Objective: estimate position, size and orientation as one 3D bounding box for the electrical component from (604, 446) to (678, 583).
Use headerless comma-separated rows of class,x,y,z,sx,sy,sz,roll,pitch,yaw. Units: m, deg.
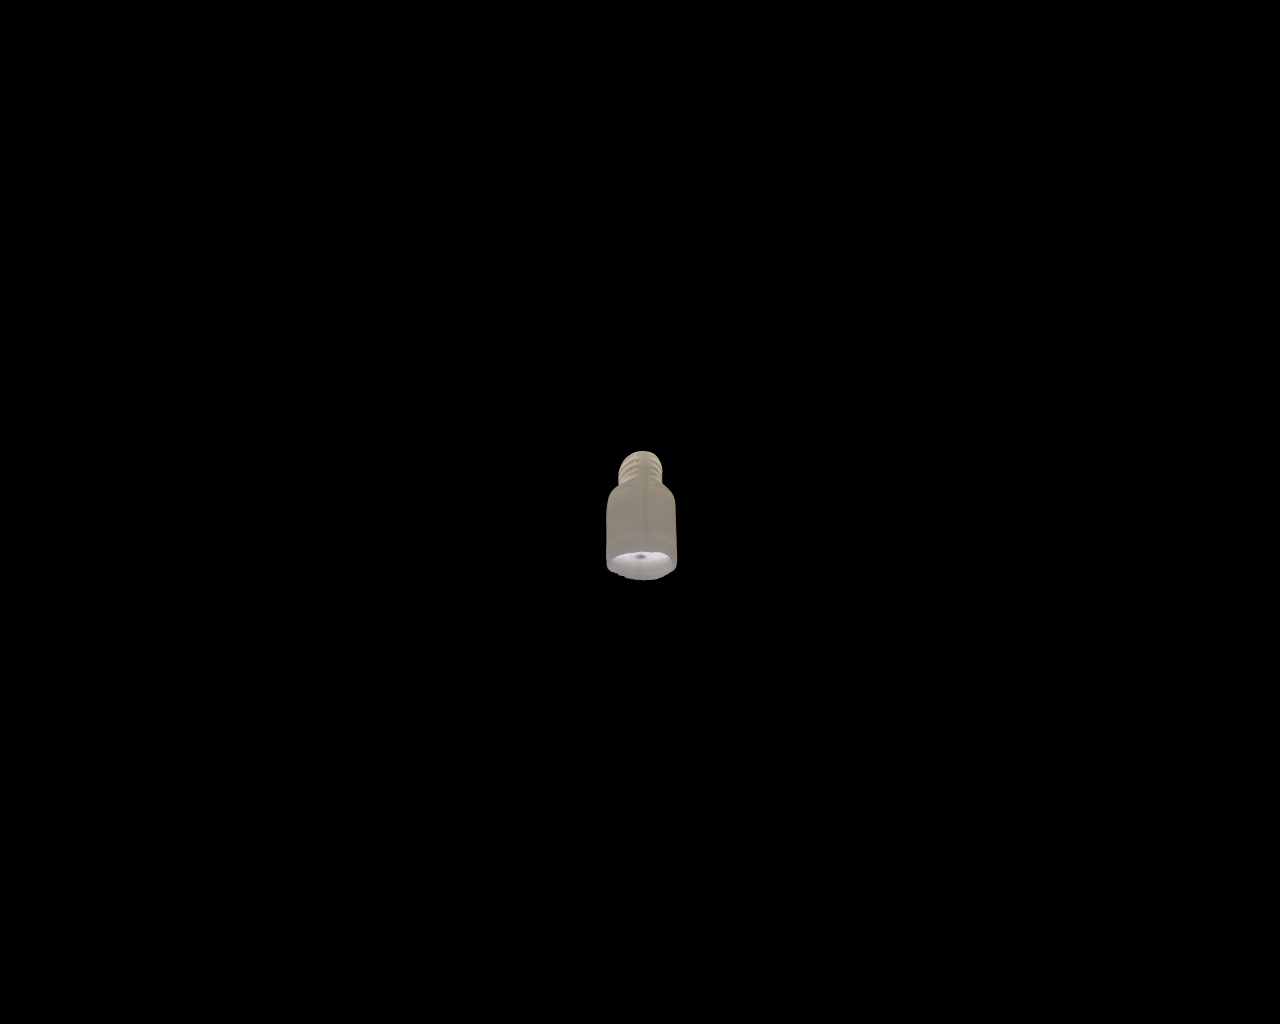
electrical component,0.001,-0.003,0.650,0.043,0.081,0.043,0,-27,0
